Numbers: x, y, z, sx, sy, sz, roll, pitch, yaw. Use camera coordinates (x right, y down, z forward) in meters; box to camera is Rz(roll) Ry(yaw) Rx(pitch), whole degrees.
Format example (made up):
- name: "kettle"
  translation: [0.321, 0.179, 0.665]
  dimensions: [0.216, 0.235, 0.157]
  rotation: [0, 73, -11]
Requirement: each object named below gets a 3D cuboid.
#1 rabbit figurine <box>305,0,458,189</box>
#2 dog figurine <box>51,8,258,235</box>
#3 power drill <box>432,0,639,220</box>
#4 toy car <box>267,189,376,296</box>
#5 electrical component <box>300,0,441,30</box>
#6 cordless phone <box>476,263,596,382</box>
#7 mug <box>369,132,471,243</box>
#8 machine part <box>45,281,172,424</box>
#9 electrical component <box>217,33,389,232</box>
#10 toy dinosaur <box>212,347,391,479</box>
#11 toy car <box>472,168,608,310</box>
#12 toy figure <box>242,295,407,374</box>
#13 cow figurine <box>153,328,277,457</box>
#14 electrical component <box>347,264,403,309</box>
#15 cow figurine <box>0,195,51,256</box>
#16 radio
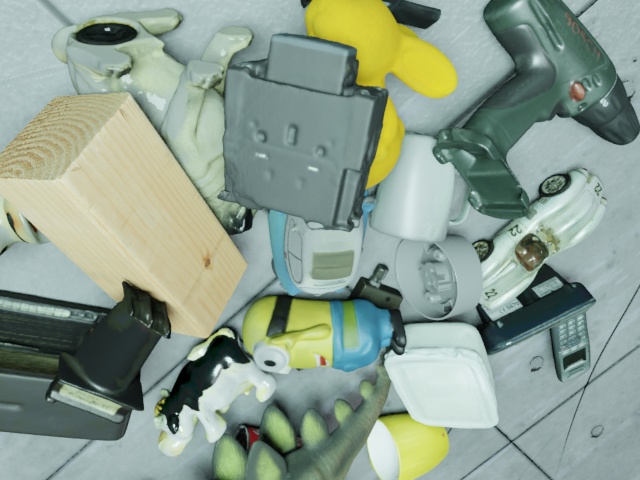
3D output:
- name: "rabbit figurine"
  translation: [0.036, -0.132, 0.469]
  dimensions: [0.162, 0.122, 0.173]
  rotation: [-18, 136, -13]
- name: "dog figurine"
  translation: [-0.139, -0.091, 0.485]
  dimensions: [0.172, 0.121, 0.190]
  rotation: [20, 134, 13]
- name: "power drill"
  translation: [0.221, -0.120, 0.534]
  dimensions: [0.232, 0.086, 0.207]
  rotation: [45, 80, -23]
- name: "toy car"
  translation: [-0.001, -0.002, 0.553]
  dimensions: [0.109, 0.103, 0.161]
  rotation: [-1, 114, -13]
- name: "electrical component"
  translation: [0.048, -0.221, 0.464]
  dimensions: [0.119, 0.075, 0.047]
  rotation: [6, 91, -13]
- name: "cordless phone"
  translation: [0.287, 0.137, 0.709]
  dimensions: [0.147, 0.089, 0.184]
  rotation: [-27, 124, 0]
- name: "mug"
  translation: [0.113, -0.057, 0.567]
  dimensions: [0.110, 0.081, 0.107]
  rotation: [5, 106, -11]
- name: "machine part"
  translation: [-0.170, 0.099, 0.447]
  dimensions: [0.084, 0.039, 0.139]
  rotation: [29, 115, -15]
- name: "electrical component"
  translation: [-0.013, -0.083, 0.407]
  dimensions: [0.115, 0.058, 0.134]
  rotation: [13, 115, 11]
- name: "toy dinosaur"
  translation: [-0.044, 0.306, 0.620]
  dimensions: [0.471, 0.105, 0.198]
  rotation: [-41, 107, -23]
- name: "toy car"
  translation: [0.256, -0.001, 0.644]
  dimensions: [0.202, 0.056, 0.073]
  rotation: [-43, 118, 10]
- name: "toy figure"
  translation: [0.004, 0.104, 0.605]
  dimensions: [0.180, 0.089, 0.082]
  rotation: [-5, 126, -5]
- name: "cow figurine"
  translation: [-0.142, 0.180, 0.629]
  dimensions: [0.167, 0.068, 0.098]
  rotation: [-39, 113, 3]
- name: "electrical component"
  translation: [0.069, 0.075, 0.654]
  dimensions: [0.063, 0.021, 0.094]
  rotation: [20, 109, -22]
- name: "cow figurine"
  translation: [-0.302, -0.017, 0.472]
  dimensions: [0.195, 0.127, 0.085]
  rotation: [-8, 118, 6]
- name: "radio"
  translation: [-0.294, 0.114, 0.520]
  dimensions: [0.229, 0.131, 0.073]
  rotation: [15, 111, -20]
